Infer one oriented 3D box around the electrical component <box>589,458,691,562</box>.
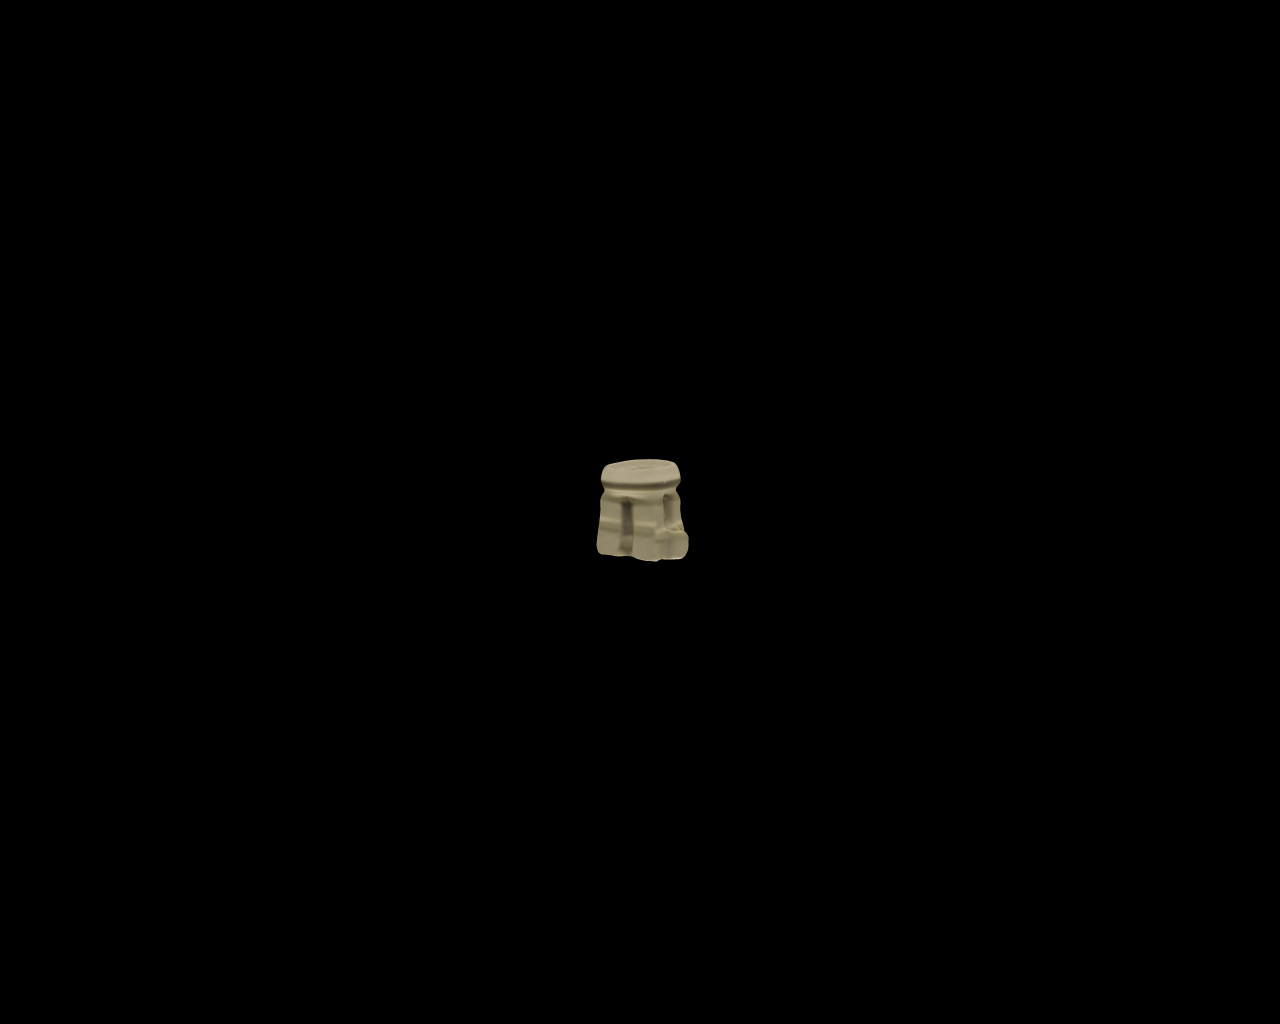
[{"bbox_3d":[0.001,-0.003,0.650,0.066,0.055,0.048,5,12,28],"label":"electrical component"}]
